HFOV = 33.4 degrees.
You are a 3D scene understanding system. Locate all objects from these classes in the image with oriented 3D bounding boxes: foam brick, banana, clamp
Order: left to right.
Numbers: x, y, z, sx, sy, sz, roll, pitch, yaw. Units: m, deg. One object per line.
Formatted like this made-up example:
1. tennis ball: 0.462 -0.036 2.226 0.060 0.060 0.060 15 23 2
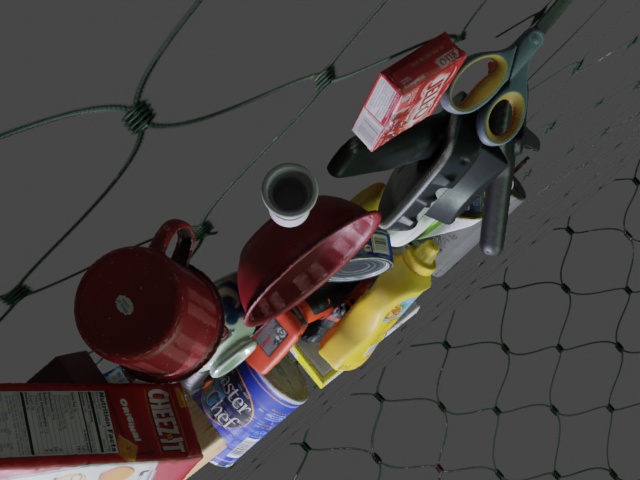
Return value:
1. foam brick: -0.197 0.137 0.863 0.051 0.078 0.053 -40 168 12
2. clamp: -0.107 0.120 1.173 0.120 0.039 0.172 -29 171 -20
3. banana: -0.006 0.011 1.082 0.198 0.037 0.070 -38 -155 4
4. clamp: 0.194 -0.107 1.092 0.210 0.036 0.164 78 31 -45

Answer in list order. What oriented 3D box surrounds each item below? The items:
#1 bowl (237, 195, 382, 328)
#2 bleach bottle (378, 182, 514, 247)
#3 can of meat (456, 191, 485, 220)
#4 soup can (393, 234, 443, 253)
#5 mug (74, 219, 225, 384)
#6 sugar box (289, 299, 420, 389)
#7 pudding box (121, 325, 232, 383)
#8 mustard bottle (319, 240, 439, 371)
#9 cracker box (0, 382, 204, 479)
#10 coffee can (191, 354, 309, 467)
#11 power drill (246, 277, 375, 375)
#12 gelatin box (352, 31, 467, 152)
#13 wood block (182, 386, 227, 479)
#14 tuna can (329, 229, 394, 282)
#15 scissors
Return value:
1. bowl: -0.021 0.009 0.980 0.162 0.055 0.162 -38 168 -10
2. bleach bottle: 0.135 -0.044 1.250 0.103 0.068 0.250 -47 164 29
3. can of meat: 0.169 -0.073 1.168 0.101 0.058 0.084 -21 115 -57
4. soup can: 0.101 0.018 1.364 0.068 0.068 0.102 -26 161 -48
5. mug: -0.117 0.040 0.755 0.081 0.093 0.117 53 58 -73
6. sugar box: 0.042 0.114 1.474 0.176 0.093 0.048 -36 168 -14
7. pudding box: -0.125 0.088 0.913 0.090 0.039 0.113 -38 -168 -7
8. mustard bottle: 0.079 0.072 1.271 0.192 0.058 0.096 -52 164 29
9. cracker box: -0.215 0.163 0.737 0.213 0.072 0.164 5 140 -37
10. coffee can: -0.098 0.209 1.370 0.140 0.103 0.102 -43 168 16
11. power drill: -0.016 0.094 1.317 0.187 0.057 0.185 -31 162 -48
12. gelatin box: 0.071 -0.117 0.857 0.073 0.030 0.089 -34 167 -27
13. wood block: -0.218 0.265 1.243 0.206 0.091 0.090 -37 167 -11
14. tuna can: 0.036 0.017 1.148 0.086 0.034 0.086 -7 162 -3
15. scissors: 0.195 -0.162 0.972 0.201 0.096 0.016 -35 -157 -17
